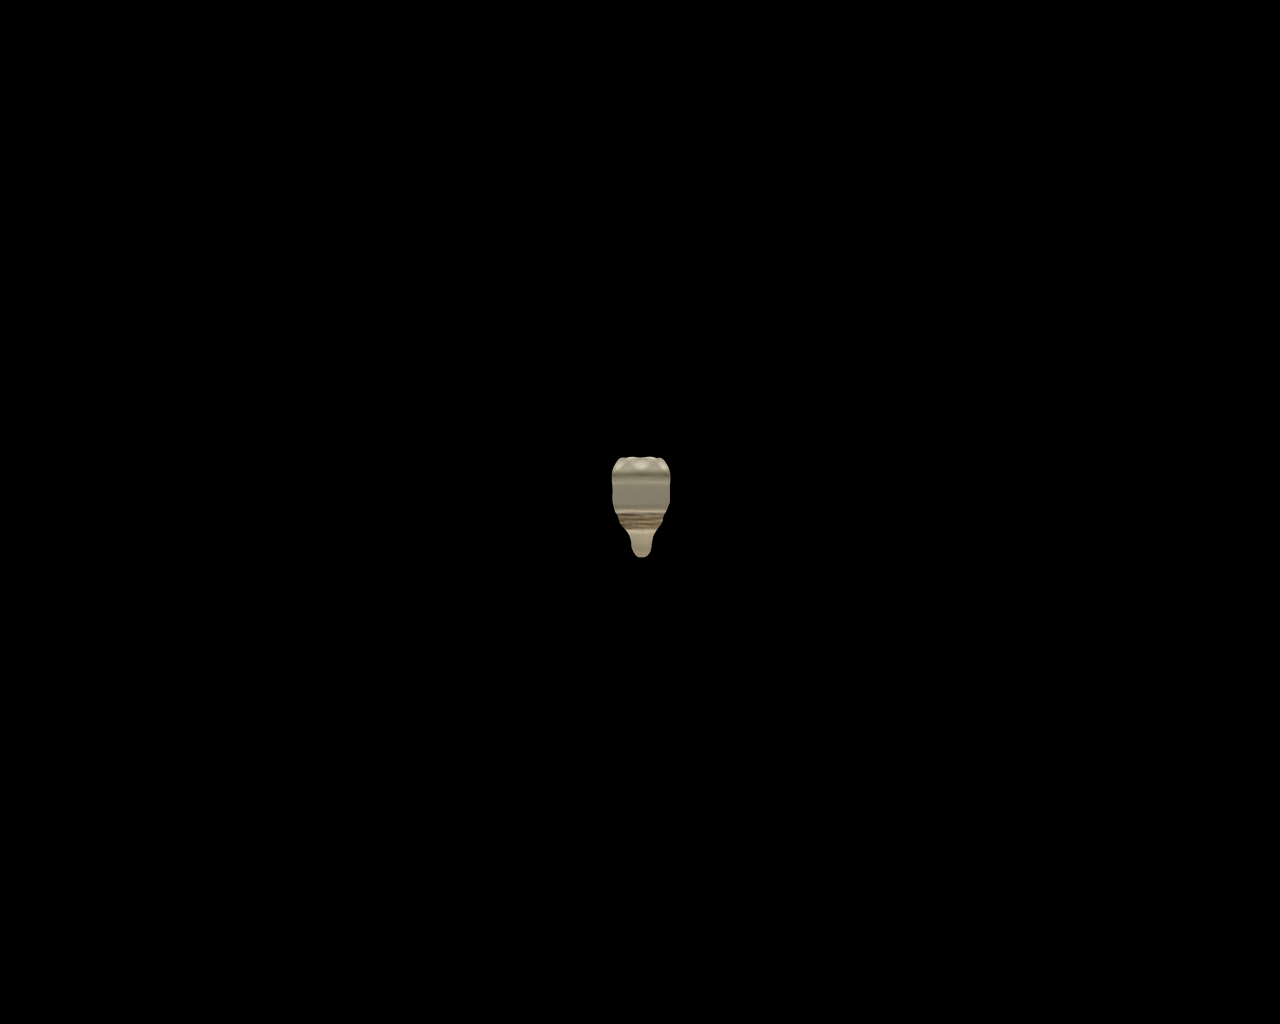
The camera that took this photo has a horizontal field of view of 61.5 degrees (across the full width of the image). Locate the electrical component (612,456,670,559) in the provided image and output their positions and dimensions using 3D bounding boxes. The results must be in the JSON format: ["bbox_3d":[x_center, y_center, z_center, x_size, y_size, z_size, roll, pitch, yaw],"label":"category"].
[{"bbox_3d":[0.001,-0.003,0.650,0.035,0.061,0.035,0,0,0],"label":"electrical component"}]
